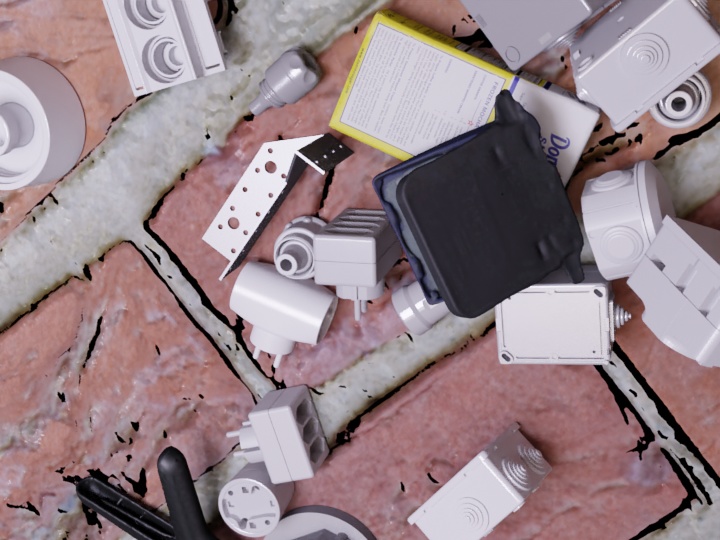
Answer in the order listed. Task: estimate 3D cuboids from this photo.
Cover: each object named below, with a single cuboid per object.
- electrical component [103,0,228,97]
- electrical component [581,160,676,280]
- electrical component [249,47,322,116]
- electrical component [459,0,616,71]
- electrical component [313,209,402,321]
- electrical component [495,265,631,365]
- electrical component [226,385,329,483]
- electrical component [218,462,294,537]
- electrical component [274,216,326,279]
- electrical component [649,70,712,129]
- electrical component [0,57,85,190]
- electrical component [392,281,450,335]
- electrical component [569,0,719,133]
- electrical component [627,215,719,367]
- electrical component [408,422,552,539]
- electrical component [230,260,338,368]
[{"bbox_3d":[-0.149,-0.201,0.811,0.079,0.063,0.121,-12,103,20],"label":"electrical component"},{"bbox_3d":[0.191,-0.034,0.755,0.051,0.080,0.080,-13,103,25],"label":"electrical component"},{"bbox_3d":[-0.060,-0.140,0.820,0.061,0.035,0.035,-36,94,25],"label":"electrical component"},{"bbox_3d":[0.115,-0.194,0.723,0.099,0.048,0.100,53,144,-4],"label":"electrical component"},{"bbox_3d":[0.000,0.000,0.819,0.047,0.083,0.075,3,108,15],"label":"electrical component"},{"bbox_3d":[0.152,0.031,0.796,0.096,0.061,0.061,-1,107,17],"label":"electrical component"},{"bbox_3d":[-0.076,0.141,0.907,0.077,0.047,0.065,-13,103,20],"label":"electrical component"},{"bbox_3d":[-0.087,0.194,0.926,0.055,0.047,0.055,5,108,15],"label":"electrical component"},{"bbox_3d":[-0.047,-0.013,0.841,0.048,0.062,0.048,5,109,15],"label":"electrical component"},{"bbox_3d":[0.216,-0.117,0.729,0.043,0.062,0.043,5,108,15],"label":"electrical component"},{"bbox_3d":[-0.288,-0.117,0.880,0.108,0.060,0.108,5,108,15],"label":"electrical component"},{"bbox_3d":[0.054,0.022,0.835,0.046,0.040,0.040,-34,95,17],"label":"electrical component"},{"bbox_3d":[0.186,-0.149,0.710,0.100,0.099,0.048,-40,106,23],"label":"electrical component"},{"bbox_3d":[0.262,0.028,0.709,0.150,0.089,0.061,13,118,-29],"label":"electrical component"},{"bbox_3d":[0.096,0.174,0.839,0.048,0.100,0.099,48,114,12],"label":"electrical component"},{"bbox_3d":[-0.066,0.042,0.874,0.077,0.043,0.079,22,112,9],"label":"electrical component"}]
